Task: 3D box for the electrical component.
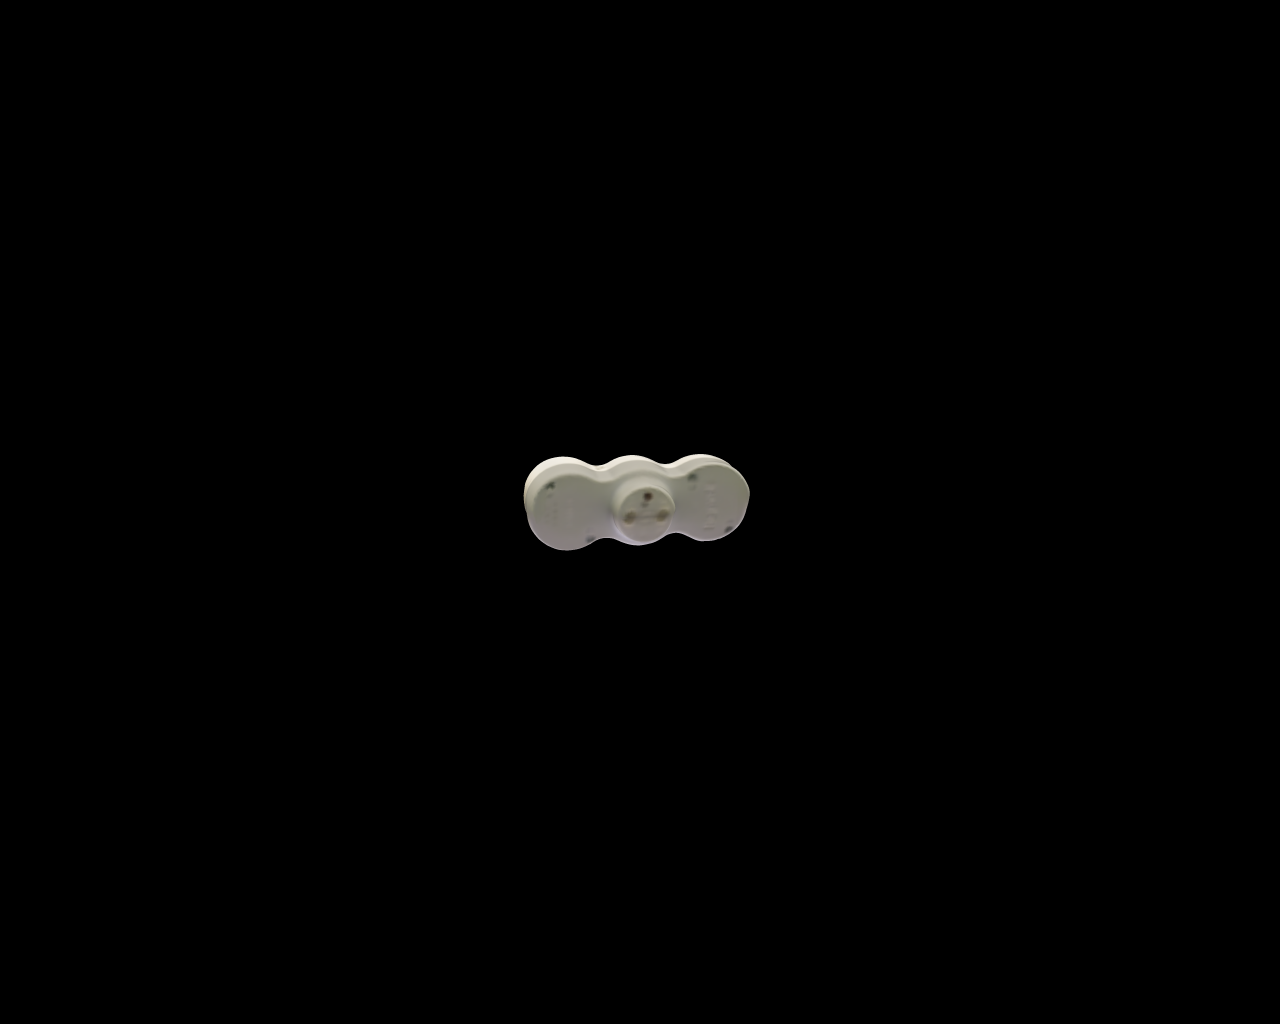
[{"bbox_3d":[0.001,-0.003,0.650,0.138,0.052,0.074,-3,16,-9],"label":"electrical component"}]
